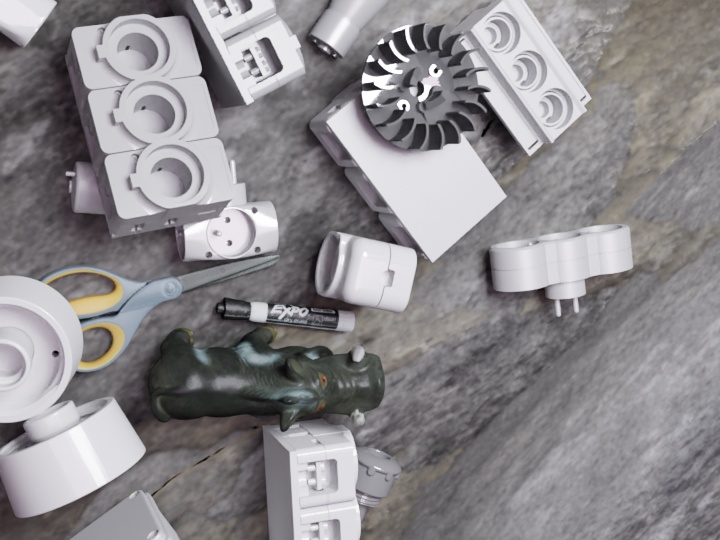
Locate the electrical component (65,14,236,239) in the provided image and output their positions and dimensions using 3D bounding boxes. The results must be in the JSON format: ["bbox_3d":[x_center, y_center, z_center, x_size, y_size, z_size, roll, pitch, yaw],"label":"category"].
[{"bbox_3d":[-0.160,-0.110,0.816,0.089,0.062,0.150,-13,81,-23],"label":"electrical component"}]

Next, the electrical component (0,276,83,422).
[{"bbox_3d":[-0.268,0.063,0.816,0.108,0.060,0.108,-2,104,-10],"label":"electrical component"}]

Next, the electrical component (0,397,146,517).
[{"bbox_3d":[-0.227,0.136,0.827,0.108,0.108,0.060,-26,98,-15],"label":"electrical component"}]

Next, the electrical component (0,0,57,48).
[{"bbox_3d":[-0.282,-0.192,0.801,0.077,0.044,0.079,37,84,-19],"label":"electrical component"}]

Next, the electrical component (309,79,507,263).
[{"bbox_3d":[0.039,-0.094,0.916,0.089,0.062,0.150,-41,107,-11],"label":"electrical component"}]

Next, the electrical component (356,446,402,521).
[{"bbox_3d":[0.005,0.190,0.947,0.048,0.048,0.062,20,96,-20],"label":"electrical component"}]

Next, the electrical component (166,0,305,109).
[{"bbox_3d":[-0.106,-0.208,0.837,0.062,0.089,0.150,-30,105,-14],"label":"electrical component"}]

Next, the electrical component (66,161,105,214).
[{"bbox_3d":[-0.193,-0.063,0.849,0.078,0.040,0.040,3,95,-20],"label":"electrical component"}]

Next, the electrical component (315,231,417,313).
[{"bbox_3d":[0.000,0.000,0.895,0.059,0.095,0.053,12,92,-20],"label":"electrical component"}]

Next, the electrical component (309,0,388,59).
[{"bbox_3d":[-0.012,-0.210,0.897,0.044,0.044,0.065,34,89,-20],"label":"electrical component"}]

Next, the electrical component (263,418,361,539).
[{"bbox_3d":[-0.038,0.210,0.909,0.062,0.089,0.150,-5,98,-19],"label":"electrical component"}]

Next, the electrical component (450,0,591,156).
[{"bbox_3d":[0.134,-0.172,0.940,0.079,0.063,0.121,-43,108,-10],"label":"electrical component"}]

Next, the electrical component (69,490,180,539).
[{"bbox_3d":[-0.193,0.240,0.848,0.109,0.109,0.056,-36,109,-12],"label":"electrical component"}]

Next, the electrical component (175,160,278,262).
[{"bbox_3d":[-0.110,-0.050,0.878,0.077,0.044,0.079,-7,98,-19],"label":"electrical component"}]

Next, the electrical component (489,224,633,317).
[{"bbox_3d":[0.186,0.005,0.984,0.138,0.052,0.073,-10,99,-18],"label":"electrical component"}]
